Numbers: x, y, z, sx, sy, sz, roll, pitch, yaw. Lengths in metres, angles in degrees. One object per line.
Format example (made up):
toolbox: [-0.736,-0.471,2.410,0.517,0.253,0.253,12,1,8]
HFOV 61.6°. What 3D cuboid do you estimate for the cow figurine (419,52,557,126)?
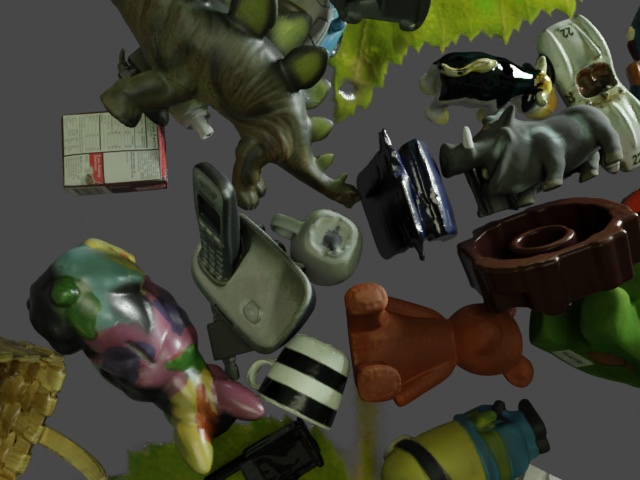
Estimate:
cow figurine: [0.208,-0.180,0.624,0.167,0.098,0.068,0,76,-7]

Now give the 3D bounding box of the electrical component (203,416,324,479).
electrical component: [-0.058,0.235,0.554,0.119,0.075,0.048,-31,83,-11]

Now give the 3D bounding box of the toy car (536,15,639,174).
toy car: [0.332,-0.174,0.649,0.073,0.056,0.201,-25,82,-7]

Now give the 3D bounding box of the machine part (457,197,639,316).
machine part: [0.233,0.013,0.556,0.179,0.179,0.056,-24,105,-6]

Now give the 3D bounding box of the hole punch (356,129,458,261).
hole punch: [0.107,-0.046,0.592,0.092,0.116,0.142,-13,82,-13]

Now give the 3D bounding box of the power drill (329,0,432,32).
power drill: [0.097,-0.333,0.623,0.232,0.086,0.207,8,58,4]

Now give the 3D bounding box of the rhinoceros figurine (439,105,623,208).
rhinoceros figurine: [0.227,-0.098,0.586,0.190,0.073,0.112,-15,80,-3]

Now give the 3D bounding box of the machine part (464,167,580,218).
machine part: [0.242,-0.079,0.639,0.139,0.039,0.084,-17,77,-4]

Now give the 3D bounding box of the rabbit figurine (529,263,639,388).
rabbit figurine: [0.337,0.060,0.585,0.159,0.121,0.170,27,66,-2]

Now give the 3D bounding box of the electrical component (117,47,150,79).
electrical component: [-0.191,-0.213,0.640,0.078,0.045,0.102,43,83,-24]

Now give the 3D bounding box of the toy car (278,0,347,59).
toy car: [-0.040,-0.239,0.620,0.109,0.103,0.161,34,79,4]

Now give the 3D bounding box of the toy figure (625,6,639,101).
toy figure: [0.409,-0.222,0.663,0.064,0.057,0.154,5,80,38]

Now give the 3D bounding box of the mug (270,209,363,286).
mug: [-0.001,-0.002,0.579,0.109,0.107,0.081,31,79,1]

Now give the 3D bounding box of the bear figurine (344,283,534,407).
bear figurine: [0.128,0.106,0.559,0.196,0.131,0.120,-5,70,3]

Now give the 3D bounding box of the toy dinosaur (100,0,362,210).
toy dinosaur: [-0.118,-0.188,0.537,0.471,0.105,0.198,37,104,-21]

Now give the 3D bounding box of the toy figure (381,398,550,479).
toy figure: [0.149,0.224,0.558,0.180,0.089,0.082,-18,75,-3]

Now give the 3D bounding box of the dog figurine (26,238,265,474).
dog figurine: [-0.159,0.117,0.523,0.219,0.191,0.108,40,74,19]

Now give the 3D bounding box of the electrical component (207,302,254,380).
electrical component: [-0.091,0.106,0.600,0.063,0.021,0.094,-12,80,-5]

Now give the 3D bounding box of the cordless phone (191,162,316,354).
cordless phone: [-0.067,0.014,0.521,0.089,0.184,0.147,-36,66,-24]
